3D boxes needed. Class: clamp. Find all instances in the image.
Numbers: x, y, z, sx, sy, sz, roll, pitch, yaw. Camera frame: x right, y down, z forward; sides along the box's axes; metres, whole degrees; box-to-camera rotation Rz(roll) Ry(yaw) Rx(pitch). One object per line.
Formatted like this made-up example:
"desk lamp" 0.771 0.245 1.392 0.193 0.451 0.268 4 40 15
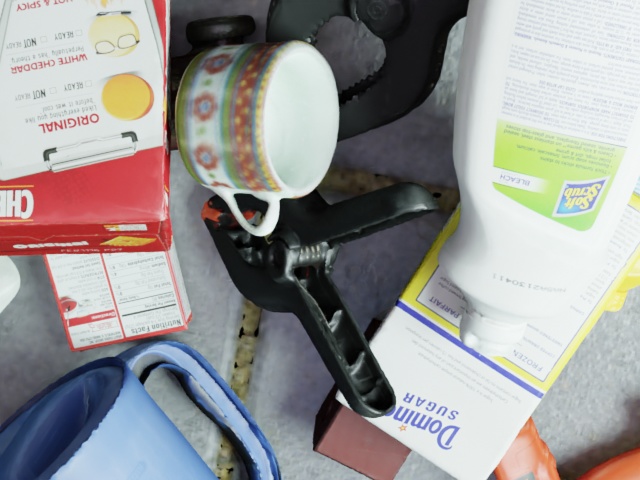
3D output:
"clamp" 0.026 -0.130 0.528 0.164 0.036 0.210 39 124 -9
"clamp" -0.004 0.001 0.563 0.039 0.172 0.120 2 116 -44

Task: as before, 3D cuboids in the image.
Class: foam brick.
"foam brick" 0.036 0.095 0.635 0.051 0.053 0.078 28 103 -4

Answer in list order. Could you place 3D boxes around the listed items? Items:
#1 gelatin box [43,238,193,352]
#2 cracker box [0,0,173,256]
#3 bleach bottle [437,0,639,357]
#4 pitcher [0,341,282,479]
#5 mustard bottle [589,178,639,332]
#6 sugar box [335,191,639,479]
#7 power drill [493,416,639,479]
"gelatin box" -0.122 0.017 0.634 0.073 0.030 0.089 -12 103 4
"cracker box" -0.157 -0.101 0.535 0.164 0.072 0.214 -1 75 -4
"bleach bottle" 0.099 -0.063 0.476 0.102 0.068 0.251 14 115 3
"pitcher" -0.085 0.187 0.623 0.149 0.145 0.242 -34 110 12
"mustard bottle" 0.176 -0.036 0.592 0.096 0.058 0.192 18 104 -3
"sugar box" 0.093 0.034 0.564 0.093 0.048 0.176 34 104 4
"power drill" 0.191 0.109 0.628 0.188 0.057 0.184 -18 102 7
